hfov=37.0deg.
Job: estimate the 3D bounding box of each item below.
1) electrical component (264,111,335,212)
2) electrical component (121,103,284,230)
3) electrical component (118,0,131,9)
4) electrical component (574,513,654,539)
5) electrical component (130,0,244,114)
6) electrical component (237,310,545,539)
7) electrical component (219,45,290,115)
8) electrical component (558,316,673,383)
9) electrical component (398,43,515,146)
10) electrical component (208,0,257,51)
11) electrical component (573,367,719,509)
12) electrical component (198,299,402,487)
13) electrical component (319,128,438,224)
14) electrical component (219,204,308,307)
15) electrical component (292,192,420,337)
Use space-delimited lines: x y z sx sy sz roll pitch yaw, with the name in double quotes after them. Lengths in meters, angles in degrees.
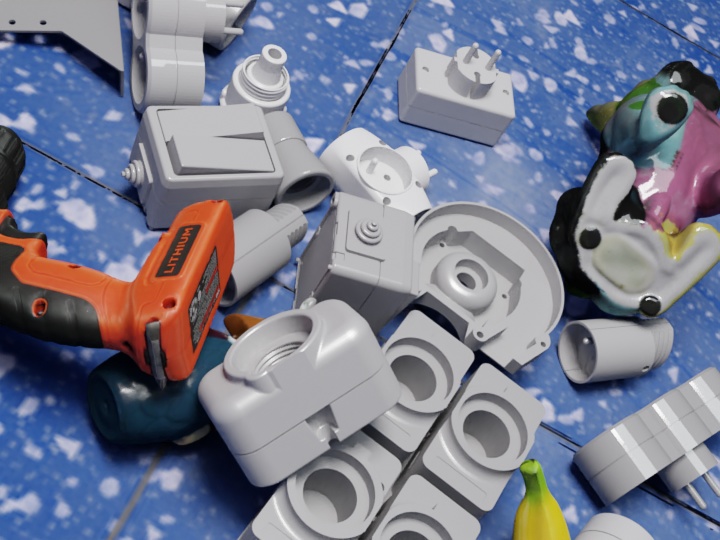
-0.050 -0.077 0.740 0.044 0.044 0.065 -11 58 -31 "electrical component"
-0.105 -0.069 0.695 0.096 0.061 0.061 -5 60 -28 "electrical component"
-0.154 -0.246 0.796 0.061 0.061 0.096 37 50 3 "electrical component"
0.170 0.216 0.629 0.138 0.052 0.074 45 50 10 "electrical component"
-0.114 -0.175 0.735 0.074 0.052 0.138 -1 97 -26 "electrical component"
0.022 0.120 0.622 0.105 0.060 0.186 37 50 3 "electrical component"
-0.069 -0.130 0.754 0.048 0.062 0.048 13 53 -17 "electrical component"
0.185 0.054 0.756 0.081 0.043 0.043 -3 59 -27 "electrical component"
0.082 -0.145 0.826 0.083 0.075 0.047 13 53 -17 "electrical component"
-0.108 -0.194 0.787 0.047 0.055 0.055 35 50 -4 "electrical component"
0.212 0.123 0.714 0.138 0.052 0.073 -21 69 -35 "electrical component"
-0.034 0.061 0.573 0.095 0.054 0.059 -32 116 -11 "electrical component"
0.022 -0.064 0.762 0.079 0.044 0.077 -29 73 -37 "electrical component"
-0.067 -0.015 0.687 0.043 0.043 0.081 45 51 9 "electrical component"
0.000 0.000 0.672 0.061 0.096 0.061 16 52 -15 "electrical component"
